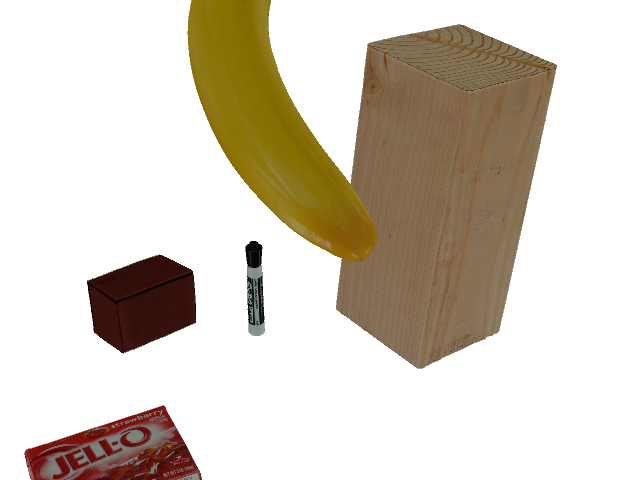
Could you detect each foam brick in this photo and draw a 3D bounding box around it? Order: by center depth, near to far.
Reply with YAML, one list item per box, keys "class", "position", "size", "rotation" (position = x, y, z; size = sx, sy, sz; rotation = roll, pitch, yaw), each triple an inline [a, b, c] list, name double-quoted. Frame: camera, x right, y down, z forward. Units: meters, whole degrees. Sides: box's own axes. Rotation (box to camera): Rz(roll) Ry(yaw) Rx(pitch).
- class: "foam brick"
  position: [-0.154, 0.053, 0.923]
  size: [0.078, 0.051, 0.053]
  rotation: [-22, 30, -34]

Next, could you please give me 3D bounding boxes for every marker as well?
- class: "marker"
  position: [-0.073, 0.054, 1.198]
  size: [0.020, 0.121, 0.020]
  rotation: [0, 32, 0]

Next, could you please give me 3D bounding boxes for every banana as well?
- class: "banana"
  position: [-0.024, -0.076, 0.484]
  size: [0.069, 0.198, 0.037]
  rotation: [-7, -30, -5]

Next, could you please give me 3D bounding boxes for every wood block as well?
- class: "wood block"
  position: [0.081, -0.030, 0.730]
  size: [0.090, 0.206, 0.091]
  rotation: [-19, 38, -36]

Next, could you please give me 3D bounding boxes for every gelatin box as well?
- class: "gelatin box"
  position: [-0.120, 0.137, 0.620]
  size: [0.089, 0.030, 0.073]
  rotation: [-15, 28, -19]
